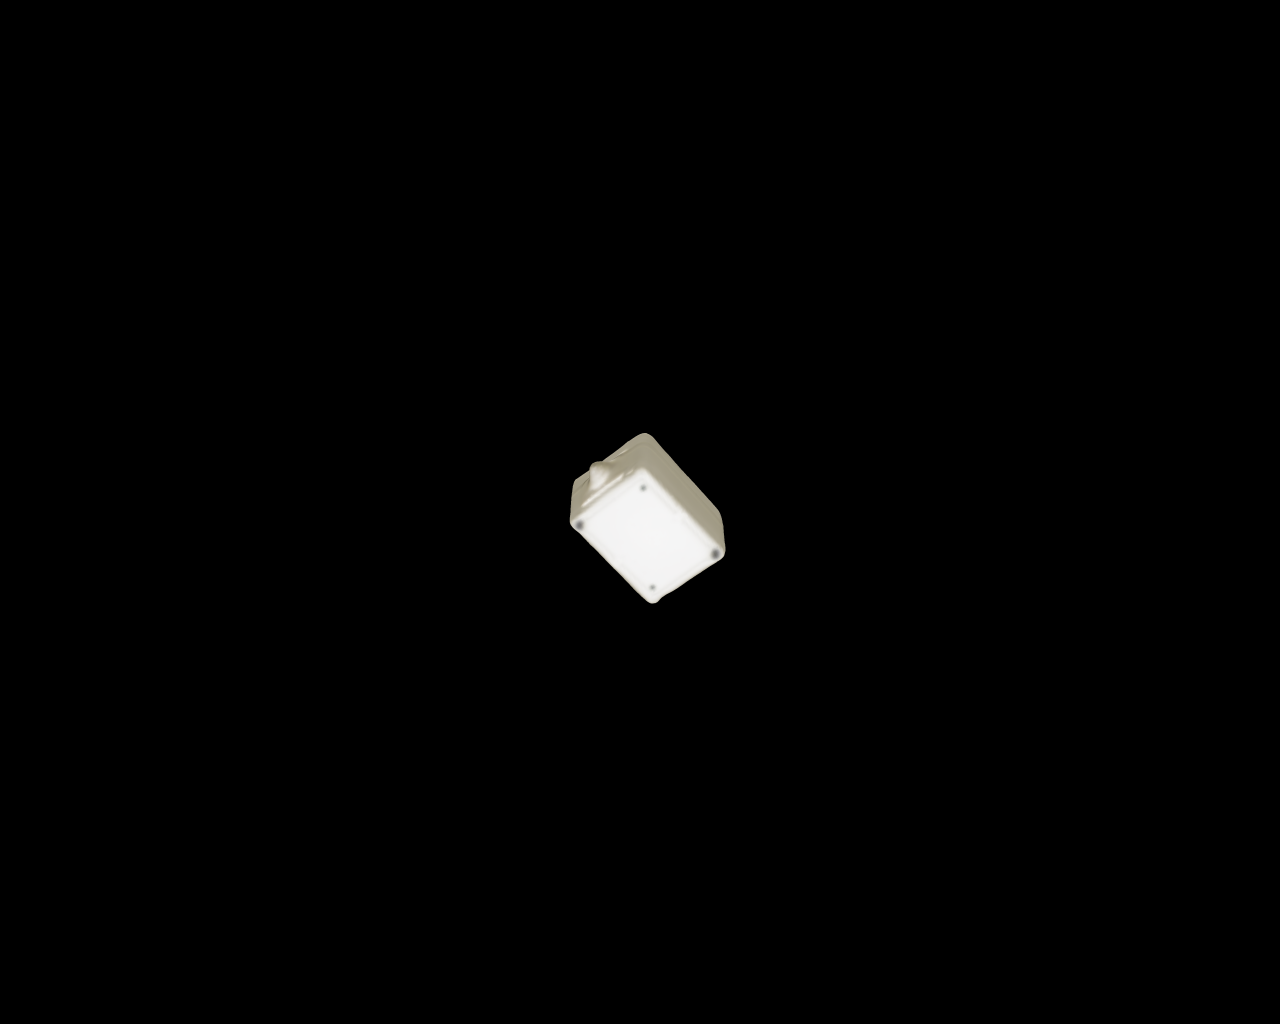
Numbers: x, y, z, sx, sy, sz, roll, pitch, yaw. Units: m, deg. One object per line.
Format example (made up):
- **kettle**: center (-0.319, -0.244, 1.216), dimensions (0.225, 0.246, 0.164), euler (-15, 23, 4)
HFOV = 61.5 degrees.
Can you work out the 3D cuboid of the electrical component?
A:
- **electrical component**: center (0.001, -0.003, 0.650), dimensions (0.061, 0.096, 0.061), euler (-36, 24, 18)
